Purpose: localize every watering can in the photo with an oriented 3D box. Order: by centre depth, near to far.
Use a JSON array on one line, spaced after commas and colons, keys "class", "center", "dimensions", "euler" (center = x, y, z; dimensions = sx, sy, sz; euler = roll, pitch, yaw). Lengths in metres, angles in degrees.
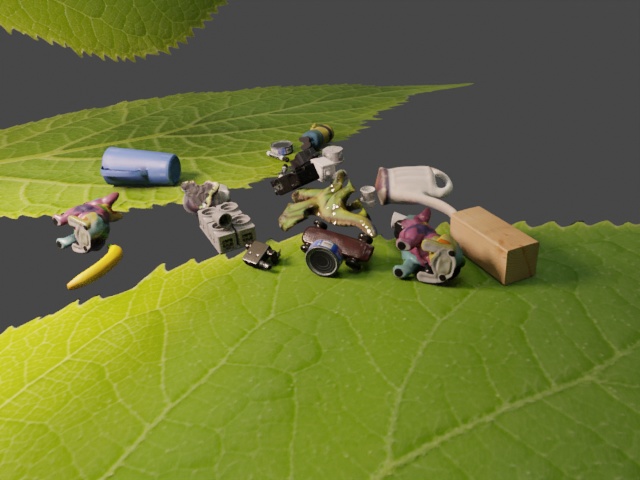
[{"class": "watering can", "center": [0.274, -0.142, 1.483], "dimensions": [0.224, 0.102, 0.355], "euler": [-3, 28, 4]}]

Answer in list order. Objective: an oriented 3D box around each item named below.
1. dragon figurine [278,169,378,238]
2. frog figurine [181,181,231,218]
[{"class": "dragon figurine", "center": [0.004, -0.072, 1.434], "dimensions": [0.242, 0.120, 0.418], "euler": [-22, 27, 3]}, {"class": "frog figurine", "center": [-0.334, -0.120, 1.557], "dimensions": [0.137, 0.124, 0.158], "euler": [-19, -11, 6]}]
